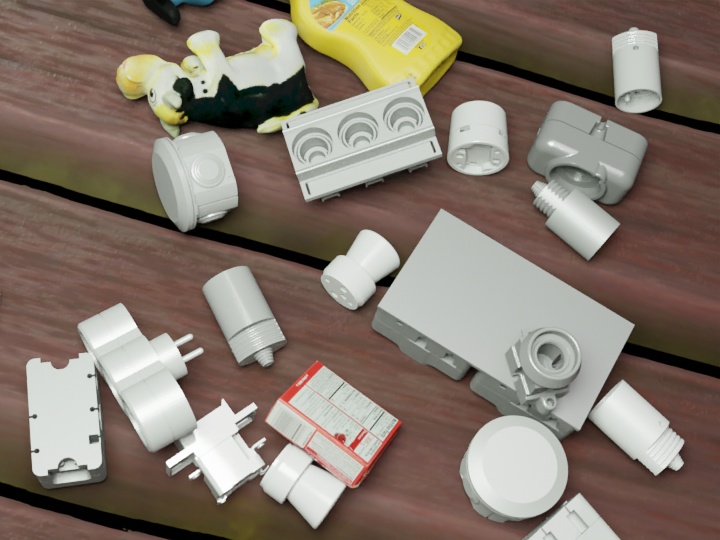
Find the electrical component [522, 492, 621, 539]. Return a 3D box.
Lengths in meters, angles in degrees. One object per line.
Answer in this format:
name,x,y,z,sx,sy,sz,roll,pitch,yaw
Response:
electrical component,0.152,0.226,0.835,0.089,0.050,0.055,-36,76,-20

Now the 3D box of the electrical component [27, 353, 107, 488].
electrical component,-0.223,0.116,0.822,0.050,0.055,0.089,-6,68,-11

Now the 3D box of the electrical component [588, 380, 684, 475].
electrical component,0.234,0.134,0.890,0.081,0.043,0.043,43,68,10

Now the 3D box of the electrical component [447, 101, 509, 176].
electrical component,0.107,-0.120,0.973,0.055,0.055,0.047,7,63,-5

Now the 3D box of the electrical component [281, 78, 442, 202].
electrical component,0.002,-0.108,0.933,0.121,0.063,0.078,-19,69,1

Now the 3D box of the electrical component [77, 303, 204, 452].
electrical component,-0.158,0.073,0.830,0.074,0.052,0.138,-28,46,-18

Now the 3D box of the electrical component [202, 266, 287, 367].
electrical component,-0.092,0.042,0.880,0.043,0.043,0.081,-24,73,-17

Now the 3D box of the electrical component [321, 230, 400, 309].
electrical component,0.000,0.000,0.911,0.045,0.045,0.055,40,68,9

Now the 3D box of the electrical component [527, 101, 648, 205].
electrical component,0.205,-0.103,0.980,0.095,0.053,0.059,25,66,3

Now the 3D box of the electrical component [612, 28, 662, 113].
electrical component,0.266,-0.197,1.034,0.043,0.043,0.081,5,67,-6

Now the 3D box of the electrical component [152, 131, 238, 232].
electrical component,-0.140,-0.076,0.904,0.051,0.080,0.080,-18,71,-21

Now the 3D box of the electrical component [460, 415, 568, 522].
electrical component,0.121,0.160,0.858,0.080,0.051,0.080,3,67,-7

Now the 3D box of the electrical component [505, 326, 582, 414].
electrical component,0.142,0.072,0.827,0.048,0.055,0.066,-10,69,-12

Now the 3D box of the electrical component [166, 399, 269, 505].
electrical component,-0.108,0.143,0.836,0.081,0.042,0.063,-33,77,-19

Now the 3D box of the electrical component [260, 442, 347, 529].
electrical component,-0.044,0.166,0.834,0.055,0.045,0.045,35,67,7

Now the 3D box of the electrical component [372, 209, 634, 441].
electrical component,0.116,0.048,0.899,0.186,0.060,0.105,32,67,5

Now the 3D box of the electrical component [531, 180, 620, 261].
electrical component,0.187,-0.051,0.961,0.081,0.043,0.043,41,68,9
